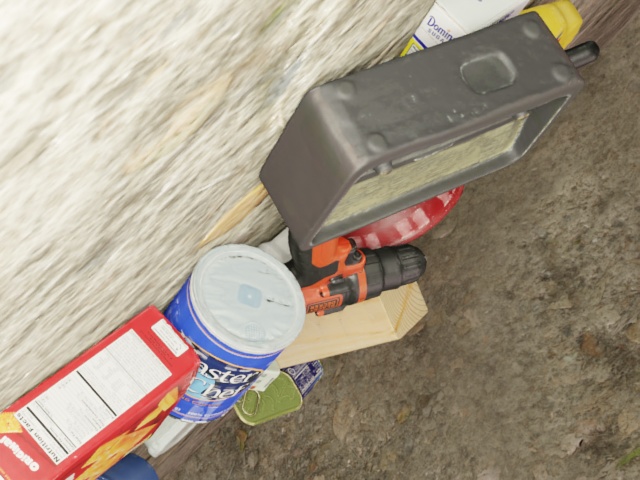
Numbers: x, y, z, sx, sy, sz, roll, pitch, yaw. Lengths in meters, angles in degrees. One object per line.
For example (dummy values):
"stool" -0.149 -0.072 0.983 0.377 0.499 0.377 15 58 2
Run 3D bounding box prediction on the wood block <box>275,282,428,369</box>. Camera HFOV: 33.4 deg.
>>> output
"wood block" 0.012 0.086 1.297 0.206 0.090 0.090 -18 -171 34

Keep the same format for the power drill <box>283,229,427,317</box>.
"power drill" 0.028 0.001 0.966 0.184 0.057 0.188 -14 147 -19

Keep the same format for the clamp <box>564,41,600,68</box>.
"clamp" 0.226 -0.186 1.286 0.209 0.036 0.165 -35 -163 -34

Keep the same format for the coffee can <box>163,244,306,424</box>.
"coffee can" -0.088 0.083 0.922 0.102 0.103 0.141 -38 172 -44

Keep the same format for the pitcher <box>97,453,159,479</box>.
"pitcher" -0.278 0.332 1.307 0.145 0.149 0.243 -59 177 -1

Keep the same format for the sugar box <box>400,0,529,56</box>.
"sugar box" 0.099 -0.147 0.887 0.093 0.048 0.176 -37 168 -34

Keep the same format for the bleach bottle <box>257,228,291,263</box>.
"bleach bottle" -0.007 0.001 1.104 0.250 0.068 0.103 -38 169 -29

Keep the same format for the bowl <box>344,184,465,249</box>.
"bowl" 0.056 -0.050 1.020 0.162 0.055 0.162 -18 149 -11

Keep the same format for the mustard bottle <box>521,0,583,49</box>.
"mustard bottle" 0.225 -0.218 1.160 0.096 0.058 0.191 -33 179 26

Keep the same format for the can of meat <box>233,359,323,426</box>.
"can of meat" -0.054 0.187 1.382 0.102 0.057 0.083 -25 -172 30

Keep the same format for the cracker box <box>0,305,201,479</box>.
"cracker box" -0.206 0.164 0.838 0.213 0.072 0.164 -38 171 -40
